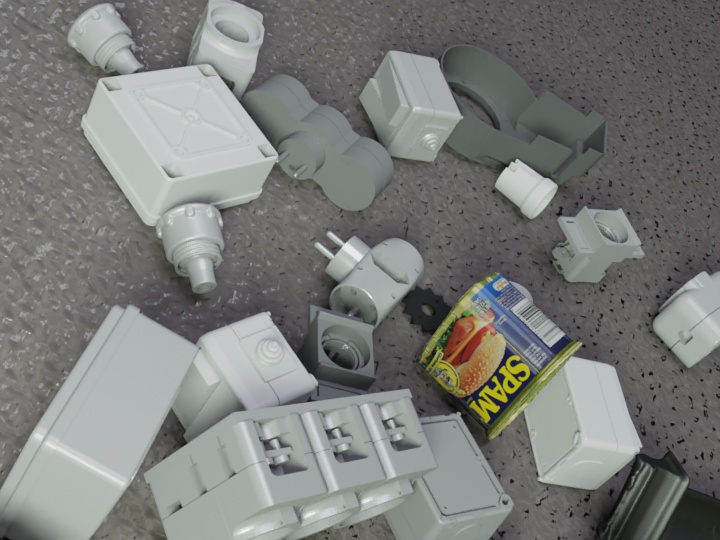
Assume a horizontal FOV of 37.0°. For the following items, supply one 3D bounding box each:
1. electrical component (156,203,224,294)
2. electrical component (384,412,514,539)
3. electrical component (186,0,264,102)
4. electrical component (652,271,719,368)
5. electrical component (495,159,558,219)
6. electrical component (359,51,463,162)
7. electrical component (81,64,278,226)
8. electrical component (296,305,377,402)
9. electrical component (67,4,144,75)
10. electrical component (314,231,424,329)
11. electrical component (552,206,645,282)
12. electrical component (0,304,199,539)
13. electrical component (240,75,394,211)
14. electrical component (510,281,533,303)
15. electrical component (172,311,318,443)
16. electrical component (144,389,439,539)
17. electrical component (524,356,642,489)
[{"bbox_3d":[-0.118,-0.014,0.772,0.048,0.048,0.062,0,59,-33],"label":"electrical component"},{"bbox_3d":[0.046,0.143,0.725,0.062,0.061,0.096,-2,46,-33],"label":"electrical component"},{"bbox_3d":[-0.117,-0.190,0.925,0.050,0.055,0.089,19,44,-17],"label":"electrical component"},{"bbox_3d":[0.318,0.042,0.995,0.095,0.053,0.059,-23,67,-44],"label":"electrical component"},{"bbox_3d":[0.156,-0.077,1.011,0.046,0.040,0.040,40,42,15],"label":"electrical component"},{"bbox_3d":[0.045,-0.145,0.984,0.061,0.061,0.096,4,50,-30],"label":"electrical component"},{"bbox_3d":[-0.138,-0.098,0.826,0.109,0.056,0.108,-19,64,-42],"label":"electrical component"},{"bbox_3d":[-0.021,0.069,0.743,0.042,0.063,0.081,16,45,-19],"label":"electrical component"},{"bbox_3d":[-0.202,-0.180,0.871,0.062,0.048,0.048,48,43,4],"label":"electrical component"},{"bbox_3d":[0.000,0.000,0.835,0.079,0.043,0.077,40,42,5],"label":"electrical component"},{"bbox_3d":[0.212,-0.021,0.977,0.081,0.063,0.042,1,52,-31],"label":"electrical component"},{"bbox_3d":[-0.150,0.093,0.605,0.056,0.108,0.108,31,42,-9],"label":"electrical component"},{"bbox_3d":[-0.044,-0.099,0.891,0.138,0.052,0.073,38,42,3],"label":"electrical component"},{"bbox_3d":[0.115,0.043,0.869,0.045,0.045,0.055,28,43,-8],"label":"electrical component"},{"bbox_3d":[-0.076,0.075,0.676,0.061,0.096,0.061,-20,65,-38],"label":"electrical component"},{"bbox_3d":[-0.036,0.123,0.639,0.150,0.089,0.061,0,61,-49],"label":"electrical component"},{"bbox_3d":[0.169,0.112,0.827,0.061,0.061,0.096,13,46,-23],"label":"electrical component"}]
